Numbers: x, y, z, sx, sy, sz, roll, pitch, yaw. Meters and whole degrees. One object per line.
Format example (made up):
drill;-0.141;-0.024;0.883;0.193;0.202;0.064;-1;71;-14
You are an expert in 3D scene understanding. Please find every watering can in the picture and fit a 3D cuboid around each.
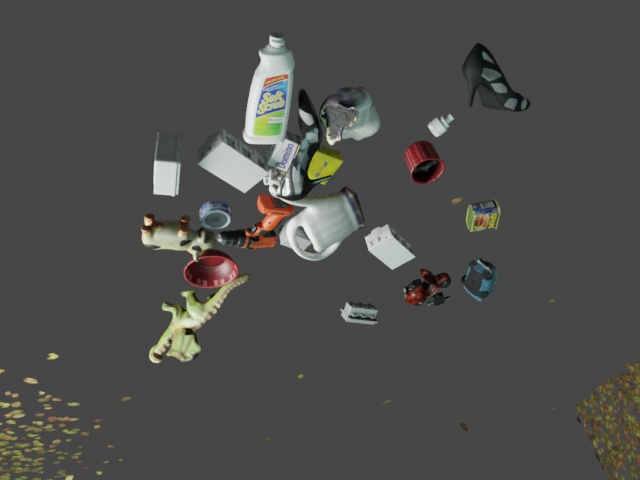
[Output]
watering can;0.004;-0.070;1.388;0.225;0.106;0.340;-31;141;-6

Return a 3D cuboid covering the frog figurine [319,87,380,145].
frog figurine;0.080;-0.295;1.207;0.161;0.124;0.134;-26;148;-48

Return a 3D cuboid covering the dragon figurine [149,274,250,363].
dragon figurine;-0.386;0.270;1.610;0.407;0.249;0.120;-28;133;20
